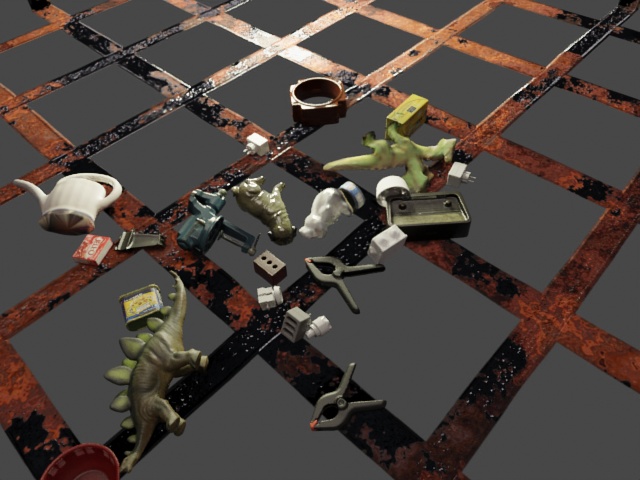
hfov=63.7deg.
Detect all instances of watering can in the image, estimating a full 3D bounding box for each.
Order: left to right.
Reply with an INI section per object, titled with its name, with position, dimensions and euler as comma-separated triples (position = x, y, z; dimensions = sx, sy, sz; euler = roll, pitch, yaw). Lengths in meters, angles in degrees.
[watering can]
position = -0.781, -0.114, 1.555
dimensions = 0.348, 0.101, 0.230
euler = -2, 49, 1

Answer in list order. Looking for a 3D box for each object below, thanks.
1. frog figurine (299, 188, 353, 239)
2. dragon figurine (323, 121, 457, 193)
[frog figurine]
position = 0.004, -0.074, 1.469
dimensions = 0.160, 0.121, 0.139
euler = -26, 18, -7
[dragon figurine]
position = 0.241, -0.233, 1.614
dimensions = 0.412, 0.119, 0.247
euler = -28, 60, -9
